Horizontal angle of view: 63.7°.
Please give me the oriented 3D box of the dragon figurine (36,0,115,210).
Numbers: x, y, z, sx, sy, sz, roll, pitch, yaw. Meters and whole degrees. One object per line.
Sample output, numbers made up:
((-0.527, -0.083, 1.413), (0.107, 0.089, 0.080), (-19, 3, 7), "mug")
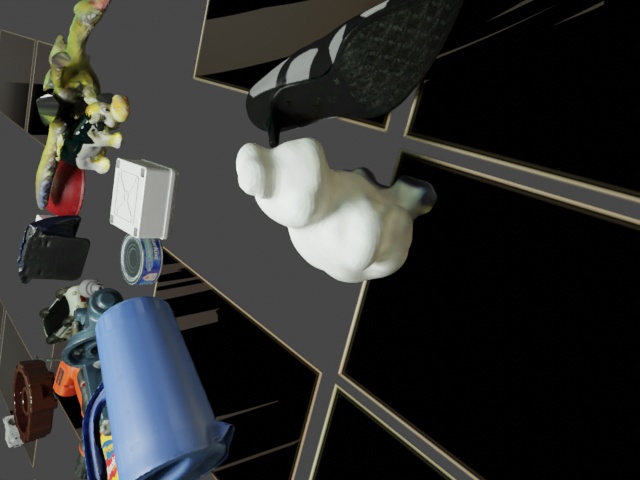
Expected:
((-0.501, -0.284, 1.011), (0.121, 0.247, 0.404), (16, -63, -40), "dragon figurine")

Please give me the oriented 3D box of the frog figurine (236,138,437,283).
((0.001, -0.022, 0.441), (0.160, 0.139, 0.121), (-1, -58, -44), "frog figurine")
